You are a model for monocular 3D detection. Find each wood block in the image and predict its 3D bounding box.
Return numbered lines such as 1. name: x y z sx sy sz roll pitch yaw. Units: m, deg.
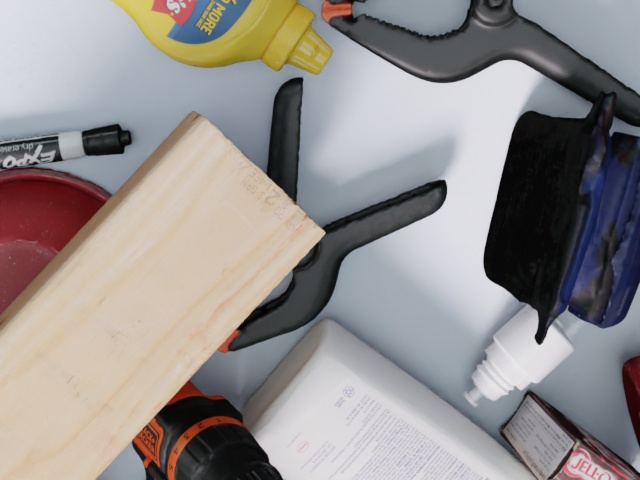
1. wood block: -0.104 0.036 0.578 0.090 0.091 0.206 43 90 -13

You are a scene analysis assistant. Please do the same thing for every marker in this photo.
1. marker: -0.175 -0.054 0.651 0.121 0.020 0.020 -8 100 1

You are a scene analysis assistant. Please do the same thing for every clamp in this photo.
1. clamp: -0.004 0.001 0.652 0.120 0.039 0.171 28 101 1
2. clamp: 0.108 -0.133 0.630 0.210 0.036 0.164 -11 100 3

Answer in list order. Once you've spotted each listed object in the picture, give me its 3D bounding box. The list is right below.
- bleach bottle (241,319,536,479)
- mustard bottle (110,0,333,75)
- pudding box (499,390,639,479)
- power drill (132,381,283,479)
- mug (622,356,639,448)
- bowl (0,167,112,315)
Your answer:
1. bleach bottle: 0.072 0.161 0.668 0.250 0.068 0.103 38 104 -10
2. mustard bottle: -0.076 -0.156 0.615 0.191 0.058 0.096 34 93 -6
3. pudding box: 0.162 0.141 0.638 0.090 0.113 0.039 38 91 -7
4. power drill: -0.074 0.184 0.623 0.057 0.185 0.188 0 107 -30
5. mug: 0.237 0.112 0.653 0.081 0.093 0.117 -14 125 7
6. bowl: -0.178 0.039 0.649 0.162 0.055 0.162 0 100 0
